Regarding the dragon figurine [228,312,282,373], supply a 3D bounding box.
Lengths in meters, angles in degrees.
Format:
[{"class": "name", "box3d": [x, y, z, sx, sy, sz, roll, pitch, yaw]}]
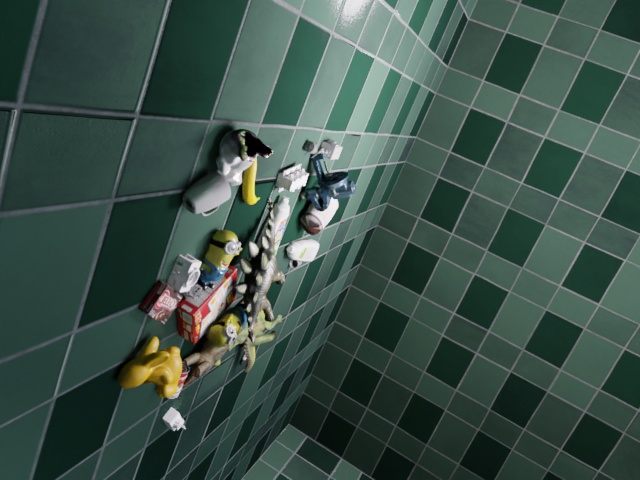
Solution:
[{"class": "dragon figurine", "box3d": [-0.297, 0.393, 2.104, 0.242, 0.123, 0.407, 6, 109, -55]}]

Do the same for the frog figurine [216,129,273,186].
[{"class": "frog figurine", "box3d": [-0.223, -0.210, 1.336, 0.157, 0.122, 0.140, -29, -163, 36]}]

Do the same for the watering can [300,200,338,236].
[{"class": "watering can", "box3d": [0.007, -0.111, 2.198, 0.228, 0.104, 0.341, -55, 169, -24]}]
